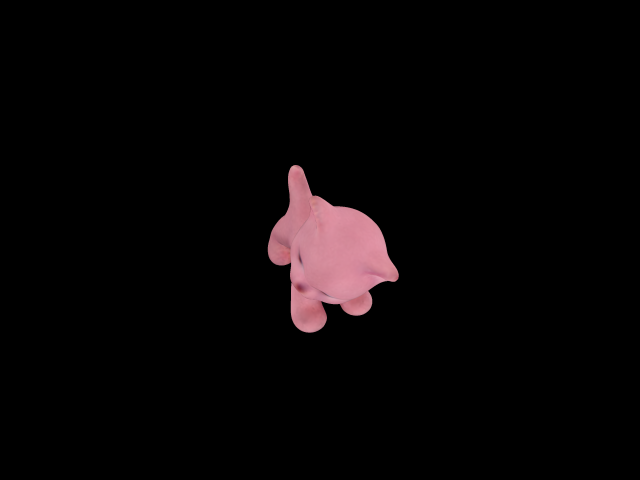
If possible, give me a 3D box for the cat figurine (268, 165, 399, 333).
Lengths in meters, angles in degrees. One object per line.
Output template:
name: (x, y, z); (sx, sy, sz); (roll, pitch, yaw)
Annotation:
cat figurine: (0.004, 0.001, 0.400); (0.067, 0.118, 0.127); (-17, 51, -13)
